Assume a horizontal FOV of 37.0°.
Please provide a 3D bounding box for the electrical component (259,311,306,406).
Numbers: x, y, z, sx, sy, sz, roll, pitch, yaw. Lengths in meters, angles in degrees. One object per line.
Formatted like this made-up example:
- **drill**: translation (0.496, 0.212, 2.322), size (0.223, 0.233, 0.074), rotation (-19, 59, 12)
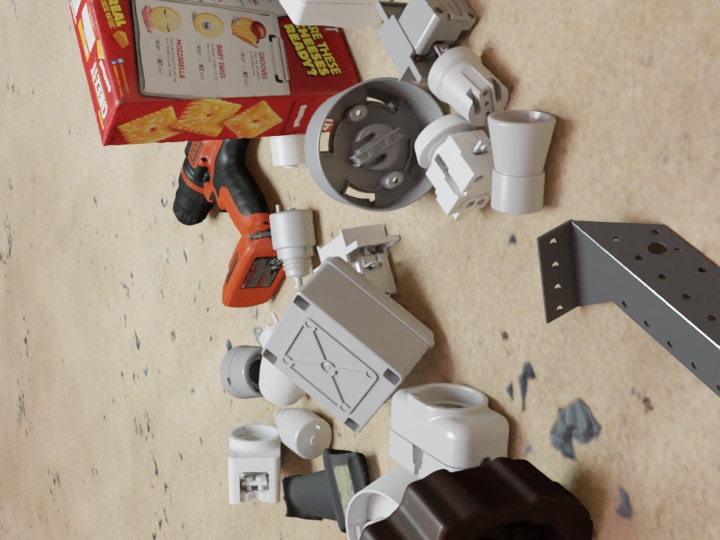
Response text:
- **electrical component**: translation (-0.072, 0.077, 1.033), size (0.079, 0.043, 0.077), rotation (62, 143, 32)

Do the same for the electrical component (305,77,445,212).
- **electrical component**: translation (0.010, -0.094, 0.814), size (0.064, 0.099, 0.099), rotation (-171, 77, -65)

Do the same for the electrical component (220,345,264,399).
- **electrical component**: translation (-0.107, 0.103, 1.087), size (0.047, 0.055, 0.055), rotation (-9, 88, 56)

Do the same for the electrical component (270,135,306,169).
- **electrical component**: translation (-0.066, -0.126, 0.987), size (0.044, 0.044, 0.065), rotation (9, 108, 58)

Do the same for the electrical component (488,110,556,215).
- **electrical component**: translation (0.105, -0.069, 0.711), size (0.044, 0.044, 0.065), rotation (31, 126, 53)

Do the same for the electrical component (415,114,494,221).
- **electrical component**: translation (0.070, -0.077, 0.763), size (0.055, 0.048, 0.066), rotation (58, 142, 24)

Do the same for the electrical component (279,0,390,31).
- **electrical component**: translation (-0.028, -0.228, 0.847), size (0.061, 0.096, 0.061), rotation (60, 143, 34)

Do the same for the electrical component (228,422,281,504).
- **electrical component**: translation (-0.104, 0.188, 1.072), size (0.089, 0.050, 0.055), rotation (-107, 17, -78)

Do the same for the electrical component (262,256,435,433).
- **electrical component**: translation (-0.011, 0.061, 0.865), size (0.109, 0.056, 0.108), rotation (39, 142, 5)

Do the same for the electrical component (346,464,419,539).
- **electrical component**: translation (0.037, 0.212, 0.881), size (0.099, 0.064, 0.099), rotation (19, 117, 43)

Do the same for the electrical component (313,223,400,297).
- **electrical component**: translation (0.000, 0.000, 0.900), size (0.081, 0.042, 0.063), rotation (-34, 71, 57)

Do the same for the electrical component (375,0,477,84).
- **electrical component**: translation (0.049, -0.175, 0.781), size (0.081, 0.042, 0.063), rotation (64, 143, 27)

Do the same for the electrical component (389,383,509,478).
- **electrical component**: translation (0.065, 0.121, 0.801), size (0.095, 0.054, 0.059), rotation (24, 116, 56)

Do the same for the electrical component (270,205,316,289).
- **electrical component**: translation (-0.061, -0.022, 0.997), size (0.040, 0.040, 0.078), rotation (-6, 90, 59)

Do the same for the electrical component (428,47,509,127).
- **electrical component**: translation (0.076, -0.127, 0.749), size (0.046, 0.040, 0.040), rotation (51, 137, 35)

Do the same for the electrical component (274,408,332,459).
- **electrical component**: translation (-0.059, 0.151, 1.029), size (0.078, 0.040, 0.040), rotation (23, 115, 56)
